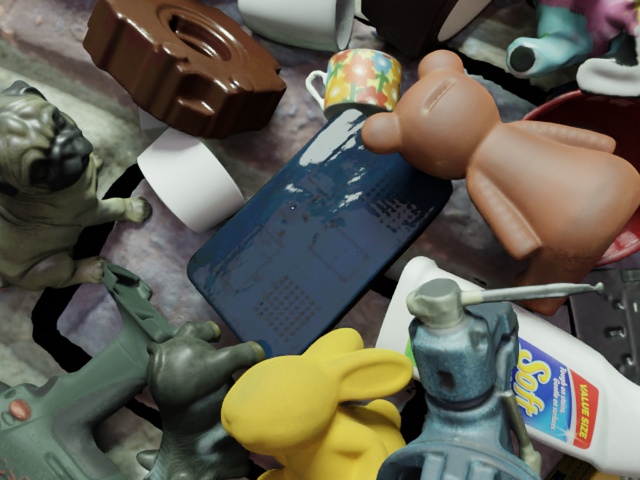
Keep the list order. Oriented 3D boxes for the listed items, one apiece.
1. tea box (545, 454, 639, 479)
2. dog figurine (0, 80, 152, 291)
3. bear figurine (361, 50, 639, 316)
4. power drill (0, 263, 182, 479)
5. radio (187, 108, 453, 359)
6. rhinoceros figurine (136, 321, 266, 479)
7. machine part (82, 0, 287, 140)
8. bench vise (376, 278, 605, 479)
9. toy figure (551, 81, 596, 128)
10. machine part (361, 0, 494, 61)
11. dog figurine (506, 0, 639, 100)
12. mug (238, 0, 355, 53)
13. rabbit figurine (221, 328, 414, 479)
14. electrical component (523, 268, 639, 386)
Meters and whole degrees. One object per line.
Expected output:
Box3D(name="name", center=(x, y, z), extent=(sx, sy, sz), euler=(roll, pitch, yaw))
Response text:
Box3D(name="tea box", center=(0.234, 0.243, 0.445), extent=(0.098, 0.068, 0.169), euler=(40, 84, 7))
Box3D(name="dog figurine", center=(-0.251, -0.028, 0.447), extent=(0.121, 0.190, 0.172), euler=(31, 84, 7))
Box3D(name="bear figurine", center=(0.137, -0.049, 0.425), extent=(0.196, 0.131, 0.120), euler=(33, 74, 22))
Box3D(name="power drill", center=(-0.226, 0.121, 0.475), extent=(0.232, 0.086, 0.207), euler=(39, 79, 15))
Box3D(name="radio", center=(-0.001, -0.001, 0.496), extent=(0.131, 0.073, 0.229), euler=(43, 82, 9))
Box3D(name="rhinoceros figurine", center=(-0.095, 0.159, 0.440), extent=(0.073, 0.112, 0.190), euler=(16, 120, 32))
Box3D(name="machine part", center=(-0.115, -0.165, 0.483), extent=(0.179, 0.179, 0.056), euler=(43, 121, 8))
Box3D(name="bench vise", center=(0.084, 0.148, 0.325), extent=(0.129, 0.241, 0.223), euler=(7, 123, 23))
Box3D(name="toy figure", center=(0.304, -0.133, 0.517), extent=(0.155, 0.058, 0.064), euler=(-4, 92, -4))
Box3D(name="machine part", center=(0.137, -0.270, 0.473), extent=(0.201, 0.201, 0.087), euler=(-44, 85, -6))
Box3D(name="dog figurine", center=(0.258, -0.206, 0.457), extent=(0.192, 0.108, 0.219), euler=(22, 40, 27))
Box3D(name="mug", center=(-0.023, -0.247, 0.537), extent=(0.107, 0.080, 0.109), euler=(8, 85, 12))
Box3D(name="rabbit figurine", center=(0.004, 0.145, 0.411), extent=(0.162, 0.122, 0.173), euler=(-50, 123, -14))
Box3D(name="electrical component", center=(0.252, 0.083, 0.480), extent=(0.134, 0.058, 0.115), euler=(-6, 78, 0))
